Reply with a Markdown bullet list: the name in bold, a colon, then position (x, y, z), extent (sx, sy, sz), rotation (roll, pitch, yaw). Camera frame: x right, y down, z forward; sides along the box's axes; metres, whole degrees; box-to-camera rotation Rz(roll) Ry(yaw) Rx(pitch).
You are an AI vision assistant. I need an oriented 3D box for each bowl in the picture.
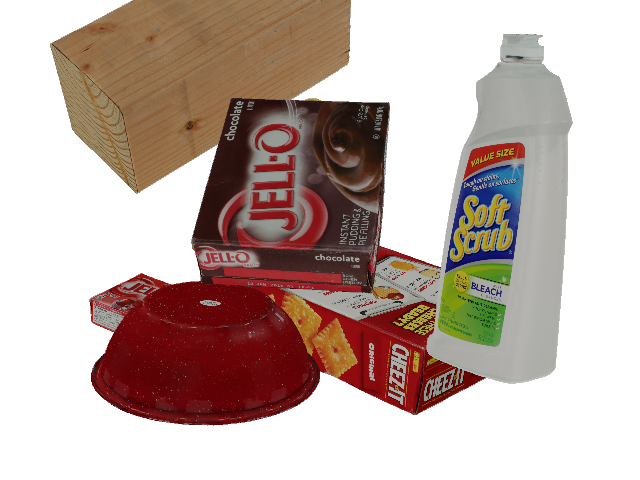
- **bowl**: position (-0.079, 0.069, 0.748), extent (0.162, 0.055, 0.162), rotation (2, 17, -1)

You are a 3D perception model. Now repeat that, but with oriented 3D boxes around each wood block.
- **wood block**: position (-0.083, -0.138, 0.797), extent (0.205, 0.091, 0.090), rotation (-35, 60, -24)

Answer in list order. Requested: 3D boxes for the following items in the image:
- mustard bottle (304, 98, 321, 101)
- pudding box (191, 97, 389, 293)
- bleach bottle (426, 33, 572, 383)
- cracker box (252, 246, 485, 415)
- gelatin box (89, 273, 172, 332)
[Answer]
- **mustard bottle**: position (-0.009, -0.055, 1.125), extent (0.096, 0.192, 0.058), rotation (-21, 31, -39)
- **pudding box**: position (-0.012, -0.026, 0.559), extent (0.090, 0.113, 0.039), rotation (3, -44, 7)
- **bleach bottle**: position (0.136, -0.027, 0.797), extent (0.067, 0.251, 0.103), rotation (-8, 15, -38)
- **cracker box**: position (0.054, 0.071, 0.977), extent (0.214, 0.072, 0.163), rotation (21, 26, 38)
- **gelatin box**: position (-0.160, 0.065, 1.003), extent (0.089, 0.030, 0.073), rotation (19, 27, 28)
